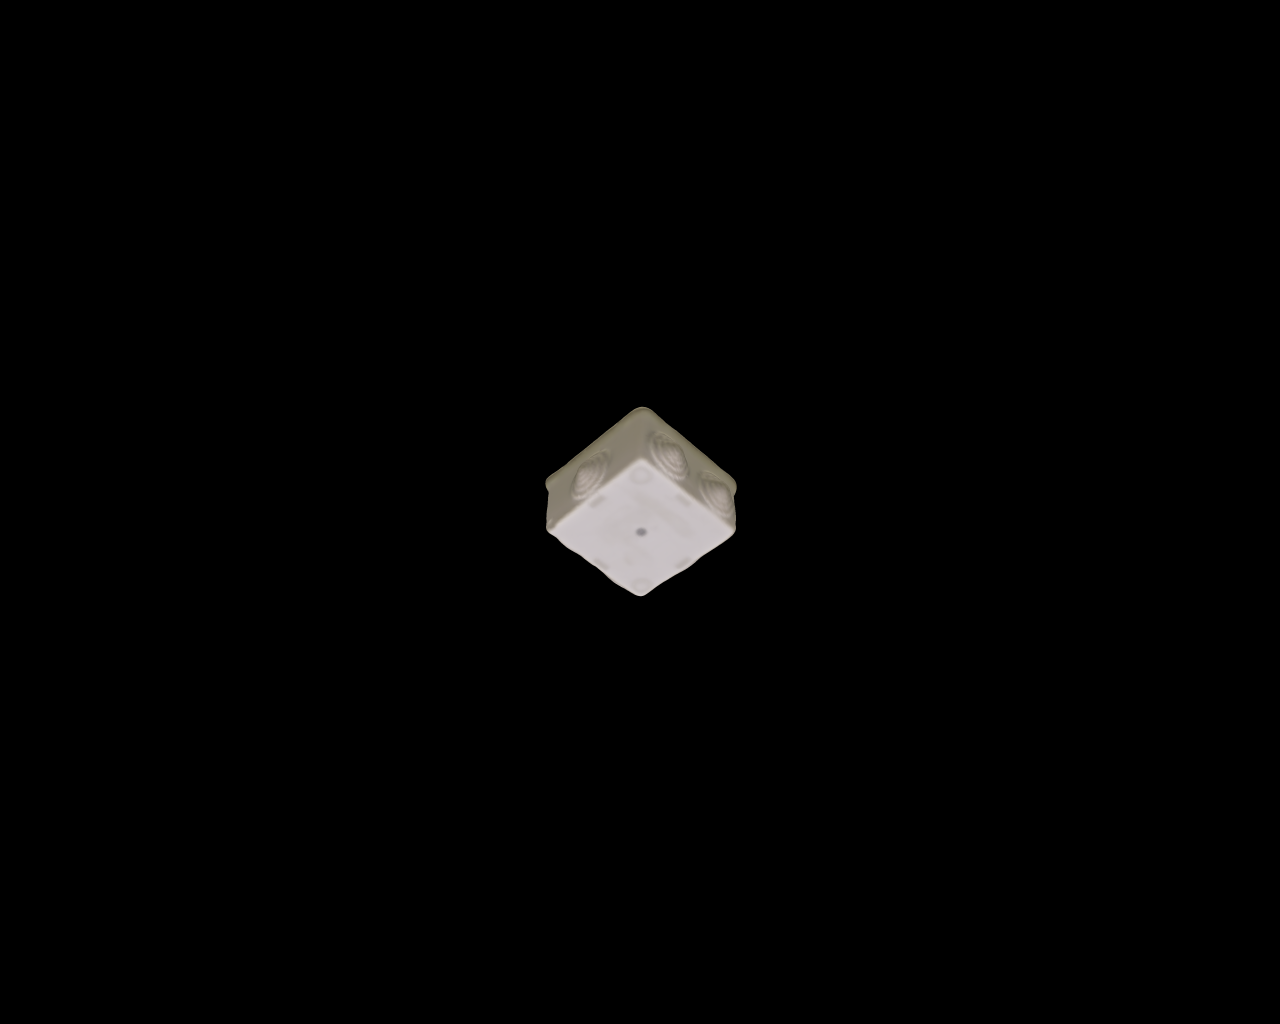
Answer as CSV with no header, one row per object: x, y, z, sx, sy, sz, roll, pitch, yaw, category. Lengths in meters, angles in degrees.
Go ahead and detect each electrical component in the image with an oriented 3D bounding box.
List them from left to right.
0.001,-0.003,0.650,0.099,0.048,0.099,-36,-58,27,electrical component
